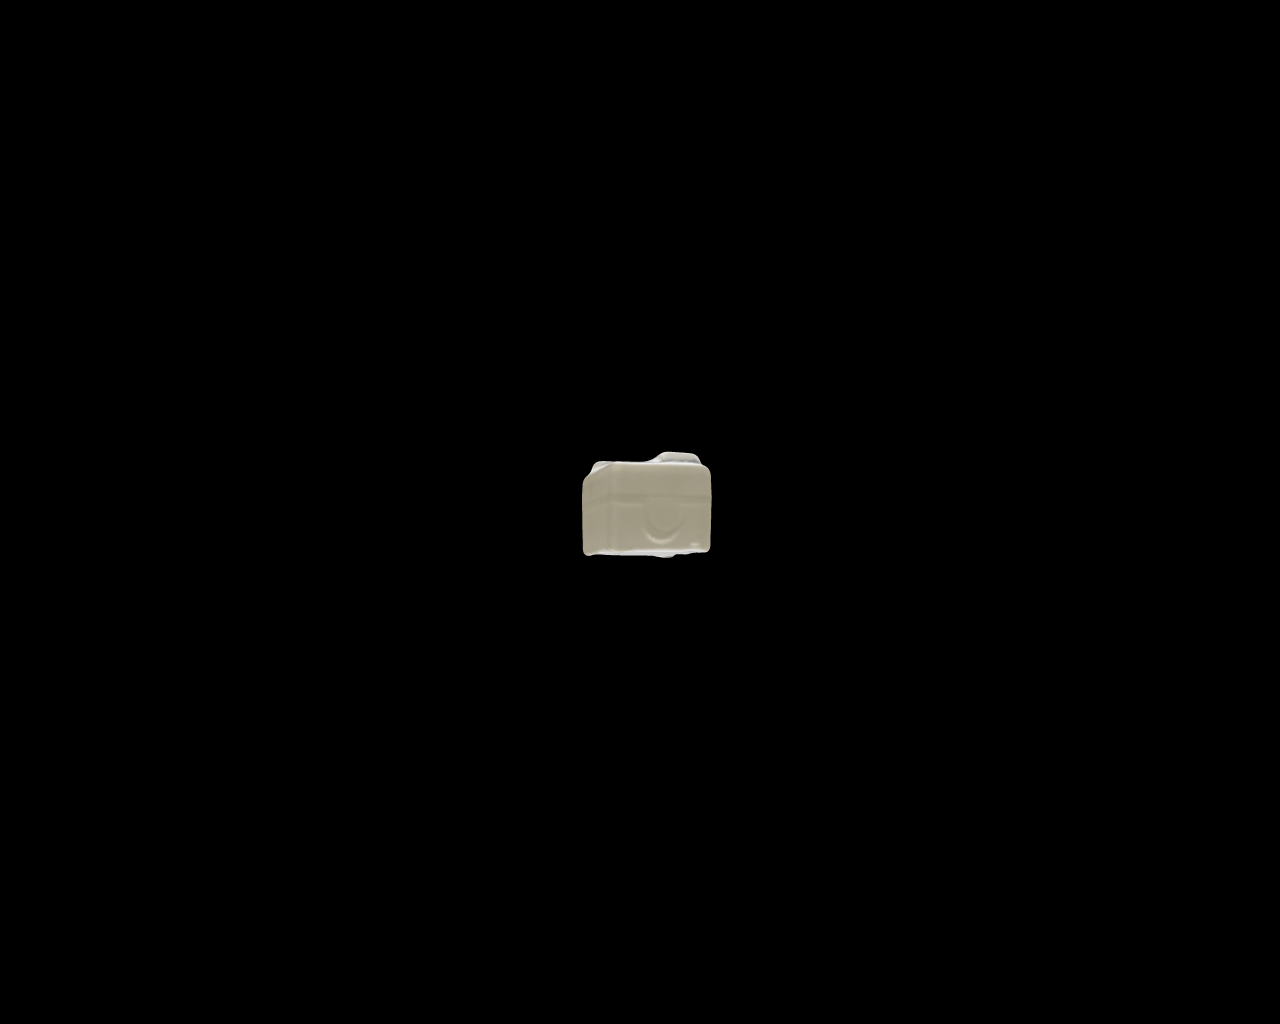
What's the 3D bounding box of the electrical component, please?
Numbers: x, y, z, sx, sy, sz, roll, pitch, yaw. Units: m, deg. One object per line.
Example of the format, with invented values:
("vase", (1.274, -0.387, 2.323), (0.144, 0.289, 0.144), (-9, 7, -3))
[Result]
("electrical component", (0.001, -0.003, 0.650), (0.062, 0.061, 0.096), (1, -5, -15))
